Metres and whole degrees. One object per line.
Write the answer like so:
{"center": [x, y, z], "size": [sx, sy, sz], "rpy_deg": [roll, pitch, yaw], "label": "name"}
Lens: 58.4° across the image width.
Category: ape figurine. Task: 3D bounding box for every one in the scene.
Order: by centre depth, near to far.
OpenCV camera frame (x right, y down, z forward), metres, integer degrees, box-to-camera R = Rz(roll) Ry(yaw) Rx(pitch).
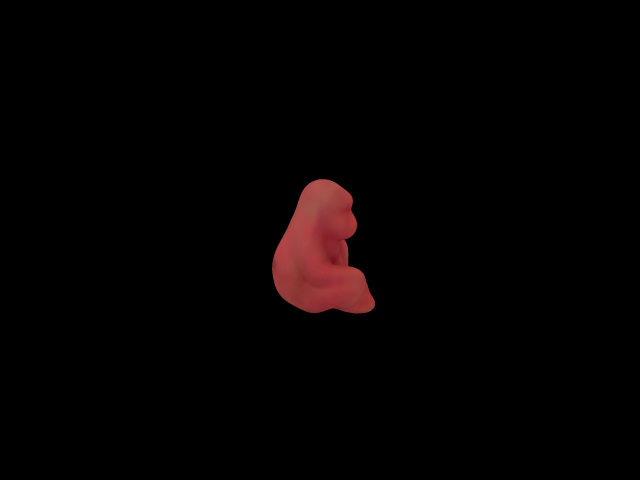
{"center": [0.004, 0.001, 0.400], "size": [0.076, 0.092, 0.078], "rpy_deg": [5, 36, 7], "label": "ape figurine"}
